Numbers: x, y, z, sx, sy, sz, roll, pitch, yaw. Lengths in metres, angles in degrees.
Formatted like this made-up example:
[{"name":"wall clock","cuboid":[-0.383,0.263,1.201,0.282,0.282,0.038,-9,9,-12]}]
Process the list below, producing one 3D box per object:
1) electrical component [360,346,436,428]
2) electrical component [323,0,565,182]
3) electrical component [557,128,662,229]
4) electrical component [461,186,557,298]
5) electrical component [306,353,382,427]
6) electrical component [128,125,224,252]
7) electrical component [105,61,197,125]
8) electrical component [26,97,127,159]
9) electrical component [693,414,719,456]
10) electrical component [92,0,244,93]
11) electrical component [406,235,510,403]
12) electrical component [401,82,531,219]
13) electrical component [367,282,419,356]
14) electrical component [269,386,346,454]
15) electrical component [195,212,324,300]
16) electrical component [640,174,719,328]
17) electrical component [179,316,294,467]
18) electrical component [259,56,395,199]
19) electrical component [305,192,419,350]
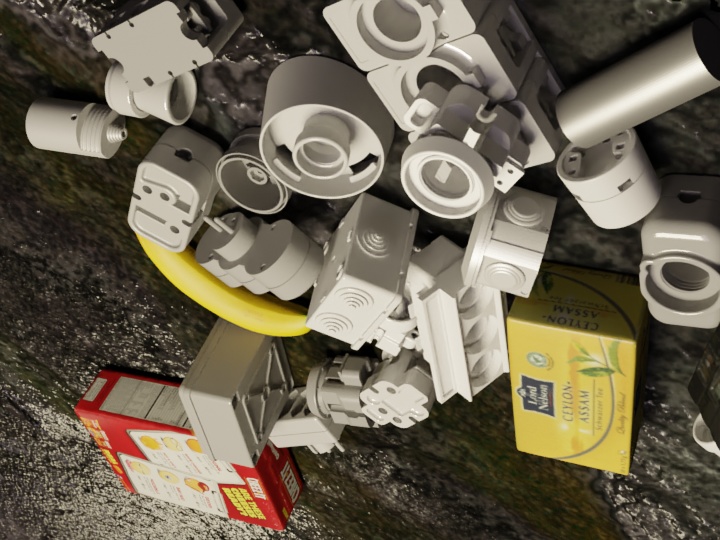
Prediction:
[{"name":"electrical component","cuboid":[0.040,0.097,0.948,0.058,0.057,0.078,38,141,-12]},{"name":"electrical component","cuboid":[0.057,-0.129,0.677,0.089,0.061,0.150,-12,127,40]},{"name":"electrical component","cuboid":[0.163,-0.060,0.698,0.055,0.055,0.047,-11,131,39]},{"name":"electrical component","cuboid":[0.104,-0.022,0.757,0.051,0.080,0.080,16,141,6]},{"name":"electrical component","cuboid":[-0.013,0.111,0.997,0.057,0.058,0.078,3,135,25]},{"name":"electrical component","cuboid":[-0.147,-0.068,0.873,0.054,0.059,0.095,28,142,0]},{"name":"electrical component","cuboid":[-0.158,-0.136,0.815,0.055,0.045,0.045,13,140,19]},{"name":"electrical component","cuboid":[-0.227,-0.116,0.880,0.081,0.043,0.043,10,139,22]},{"name":"electrical component","cuboid":[0.293,0.132,0.850,0.046,0.040,0.040,37,142,-22]},{"name":"electrical component","cuboid":[-0.132,-0.170,0.751,0.089,0.055,0.050,-12,127,40]},{"name":"electrical component","cuboid":[0.076,0.037,0.847,0.063,0.079,0.121,38,153,39]},{"name":"electrical component","cuboid":[0.059,-0.068,0.646,0.078,0.057,0.058,33,142,-6]},{"name":"electrical component","cuboid":[0.025,0.037,0.900,0.066,0.048,0.055,28,149,0]},{"name":"electrical component","cuboid":[-0.044,0.158,1.076,0.083,0.047,0.075,-12,126,40]},{"name":"electrical component","cuboid":[-0.095,-0.021,0.865,0.074,0.052,0.138,40,163,-31]},{"name":"electrical component","cuboid":[0.220,-0.009,0.717,0.054,0.059,0.095,6,137,26]},{"name":"electrical component","cuboid":[-0.114,0.111,1.017,0.056,0.108,0.108,9,138,19]},{"name":"electrical component","cuboid":[-0.025,-0.101,0.777,0.099,0.064,0.099,6,139,5]},{"name":"electrical component","cuboid":[0.000,0.000,0.831,0.048,0.099,0.099,22,144,-13]}]
